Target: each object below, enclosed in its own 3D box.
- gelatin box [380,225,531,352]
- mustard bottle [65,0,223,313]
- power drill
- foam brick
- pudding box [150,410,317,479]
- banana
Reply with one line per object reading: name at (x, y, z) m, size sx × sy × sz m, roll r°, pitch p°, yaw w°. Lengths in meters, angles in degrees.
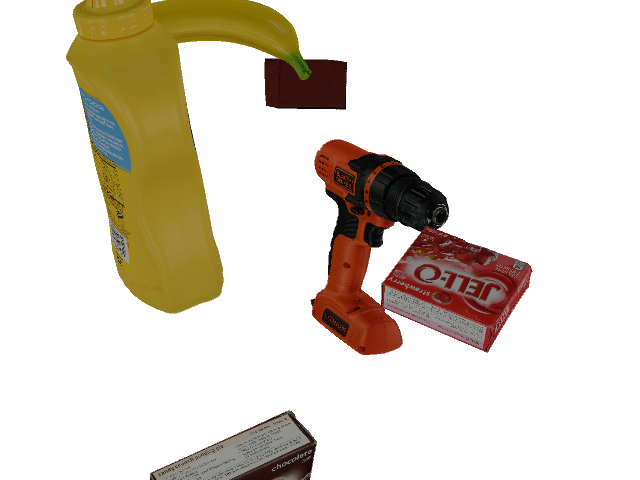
gelatin box at (0.100, 0.033, 0.784) m, size 0.089 × 0.030 × 0.073 m, roll 22°, pitch 47°, yaw 22°
mustard bottle at (-0.101, -0.060, 0.594) m, size 0.058 × 0.191 × 0.096 m, roll -20°, pitch 34°, yaw -19°
power drill at (0.052, 0.011, 1.023) m, size 0.057 × 0.188 × 0.185 m, roll -6°, pitch 24°, yaw -30°
foam brick at (-0.016, -0.167, 1.141) m, size 0.078 × 0.051 × 0.053 m, roll -2°, pitch 12°, yaw -19°
pudding box at (-0.061, 0.175, 0.727) m, size 0.113 × 0.090 × 0.039 m, roll -22°, pitch 50°, yaw -30°
banana at (-0.104, -0.178, 0.913) m, size 0.198 × 0.069 × 0.037 m, roll 3°, pitch -33°, yaw -1°
